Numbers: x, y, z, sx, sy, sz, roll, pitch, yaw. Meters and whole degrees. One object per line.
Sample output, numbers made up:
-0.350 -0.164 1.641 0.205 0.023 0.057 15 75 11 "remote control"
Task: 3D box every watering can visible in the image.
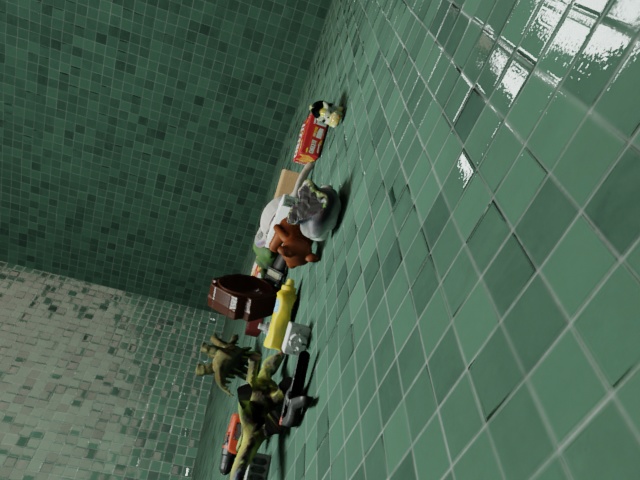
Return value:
-0.110 -0.109 1.743 0.346 0.103 0.227 -54 24 5 "watering can"

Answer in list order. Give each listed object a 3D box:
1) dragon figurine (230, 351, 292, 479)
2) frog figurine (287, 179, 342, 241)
-0.151 0.422 1.193 0.237 0.122 0.420 109 180 -49 "dragon figurine"
0.004 -0.062 1.236 0.157 0.122 0.139 37 -126 -63 "frog figurine"
